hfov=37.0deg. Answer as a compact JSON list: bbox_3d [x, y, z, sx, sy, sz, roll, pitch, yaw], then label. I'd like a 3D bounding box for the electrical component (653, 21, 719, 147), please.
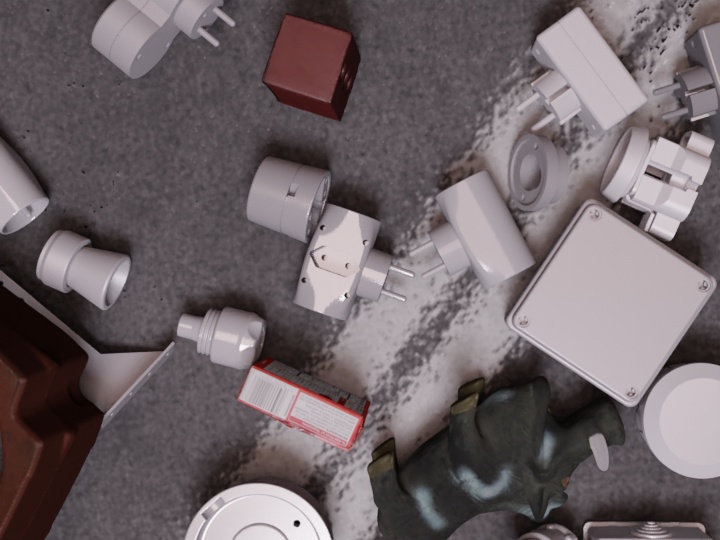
[{"bbox_3d":[0.250,-0.129,0.771,0.076,0.047,0.083,-17,89,3],"label":"electrical component"}]

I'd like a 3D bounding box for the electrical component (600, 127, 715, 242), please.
[{"bbox_3d":[0.209,-0.067,0.769,0.057,0.058,0.078,23,91,1],"label":"electrical component"}]

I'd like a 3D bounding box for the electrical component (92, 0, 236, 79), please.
[{"bbox_3d":[-0.126,-0.196,0.793,0.074,0.052,0.138,40,92,3],"label":"electrical component"}]

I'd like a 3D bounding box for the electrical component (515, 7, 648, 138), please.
[{"bbox_3d":[0.149,-0.130,0.777,0.076,0.047,0.083,-36,87,3],"label":"electrical component"}]

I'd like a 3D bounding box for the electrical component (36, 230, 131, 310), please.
[{"bbox_3d":[-0.205,-0.001,0.800,0.055,0.045,0.045,23,91,4],"label":"electrical component"}]

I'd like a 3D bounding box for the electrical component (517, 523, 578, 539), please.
[{"bbox_3d":[0.124,0.205,0.755,0.048,0.062,0.048,-2,87,42],"label":"electrical component"}]

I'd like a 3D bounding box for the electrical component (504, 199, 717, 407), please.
[{"bbox_3d":[0.176,0.023,0.770,0.109,0.056,0.108,34,92,3],"label":"electrical component"}]

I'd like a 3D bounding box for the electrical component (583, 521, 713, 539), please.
[{"bbox_3d":[0.208,0.229,0.770,0.100,0.048,0.099,0,89,3],"label":"electrical component"}]

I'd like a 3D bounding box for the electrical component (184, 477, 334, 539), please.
[{"bbox_3d":[-0.069,0.203,0.782,0.108,0.060,0.108,0,90,4],"label":"electrical component"}]

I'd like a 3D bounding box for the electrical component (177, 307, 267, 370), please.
[{"bbox_3d":[-0.103,0.048,0.794,0.062,0.043,0.043,14,90,4],"label":"electrical component"}]

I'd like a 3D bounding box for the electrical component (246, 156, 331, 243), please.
[{"bbox_3d":[-0.052,-0.053,0.787,0.047,0.055,0.055,18,91,7],"label":"electrical component"}]

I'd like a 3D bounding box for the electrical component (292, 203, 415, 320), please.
[{"bbox_3d":[0.000,0.000,0.788,0.079,0.043,0.077,19,91,3],"label":"electrical component"}]

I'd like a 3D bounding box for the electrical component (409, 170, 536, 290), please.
[{"bbox_3d":[0.075,-0.021,0.782,0.079,0.044,0.077,-28,88,3],"label":"electrical component"}]

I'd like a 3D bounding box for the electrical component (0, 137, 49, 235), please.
[{"bbox_3d":[-0.288,-0.058,0.806,0.079,0.043,0.077,-40,87,2],"label":"electrical component"}]

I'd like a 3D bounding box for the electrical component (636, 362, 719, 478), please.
[{"bbox_3d":[0.239,0.105,0.768,0.080,0.051,0.080,0,89,4],"label":"electrical component"}]
